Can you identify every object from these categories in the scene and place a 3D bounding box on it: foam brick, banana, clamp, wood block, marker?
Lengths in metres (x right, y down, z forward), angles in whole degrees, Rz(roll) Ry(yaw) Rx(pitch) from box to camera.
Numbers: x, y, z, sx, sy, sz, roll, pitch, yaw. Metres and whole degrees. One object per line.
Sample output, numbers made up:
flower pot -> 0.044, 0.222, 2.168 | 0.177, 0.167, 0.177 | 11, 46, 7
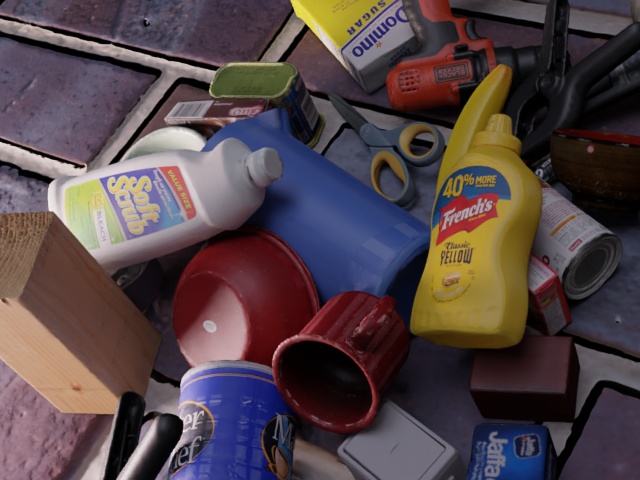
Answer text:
foam brick -> 0.165, 0.111, 0.857 | 0.078, 0.053, 0.051 | 0, 55, 22
banana -> 0.143, -0.074, 1.003 | 0.070, 0.037, 0.197 | -20, 47, 49
clamp -> -0.177, 0.226, 0.896 | 0.210, 0.036, 0.165 | -67, 18, -2
clamp -> 0.219, -0.151, 1.001 | 0.171, 0.039, 0.120 | -54, 36, 14
wood block -> -0.236, 0.071, 0.959 | 0.091, 0.206, 0.090 | -2, 54, 22
marker -> 0.194, -0.049, 0.988 | 0.121, 0.020, 0.020 | -40, 50, -9

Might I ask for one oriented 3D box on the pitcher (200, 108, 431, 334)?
pitcher -> -0.006, 0.001, 0.978 | 0.144, 0.149, 0.243 | -37, 51, -27

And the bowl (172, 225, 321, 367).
bowl -> -0.077, 0.069, 0.931 | 0.162, 0.055, 0.162 | 6, 100, 37

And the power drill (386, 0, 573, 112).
power drill -> 0.149, -0.228, 1.081 | 0.184, 0.057, 0.187 | -9, 74, 6

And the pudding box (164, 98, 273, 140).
pudding box -> -0.092, -0.101, 1.104 | 0.114, 0.090, 0.039 | 4, 45, 27

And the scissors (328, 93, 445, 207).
scissors -> 0.067, -0.116, 1.082 | 0.096, 0.016, 0.202 | -39, 45, 22

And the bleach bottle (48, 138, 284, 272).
bleach bottle -> -0.138, -0.041, 0.962 | 0.251, 0.067, 0.102 | -18, 77, 35

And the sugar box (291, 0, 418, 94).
sugar box -> 0.045, -0.244, 1.185 | 0.093, 0.048, 0.176 | -33, 48, -4

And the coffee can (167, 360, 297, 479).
coffee can -> -0.072, 0.183, 0.871 | 0.103, 0.102, 0.140 | -8, 52, 18

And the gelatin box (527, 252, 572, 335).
gelatin box -> 0.168, 0.033, 0.901 | 0.030, 0.073, 0.089 | -39, 49, -8

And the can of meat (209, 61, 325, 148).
can of meat -> -0.057, -0.141, 1.124 | 0.102, 0.084, 0.057 | 5, 56, 26

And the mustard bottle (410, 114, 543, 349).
mustard bottle -> 0.131, -0.011, 0.857 | 0.096, 0.058, 0.191 | -7, 65, 50

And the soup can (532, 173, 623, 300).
soup can -> 0.201, -0.004, 0.919 | 0.068, 0.068, 0.102 | -38, 50, -8

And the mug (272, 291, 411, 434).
mug -> 0.026, 0.086, 0.847 | 0.093, 0.117, 0.081 | 36, 41, 7
